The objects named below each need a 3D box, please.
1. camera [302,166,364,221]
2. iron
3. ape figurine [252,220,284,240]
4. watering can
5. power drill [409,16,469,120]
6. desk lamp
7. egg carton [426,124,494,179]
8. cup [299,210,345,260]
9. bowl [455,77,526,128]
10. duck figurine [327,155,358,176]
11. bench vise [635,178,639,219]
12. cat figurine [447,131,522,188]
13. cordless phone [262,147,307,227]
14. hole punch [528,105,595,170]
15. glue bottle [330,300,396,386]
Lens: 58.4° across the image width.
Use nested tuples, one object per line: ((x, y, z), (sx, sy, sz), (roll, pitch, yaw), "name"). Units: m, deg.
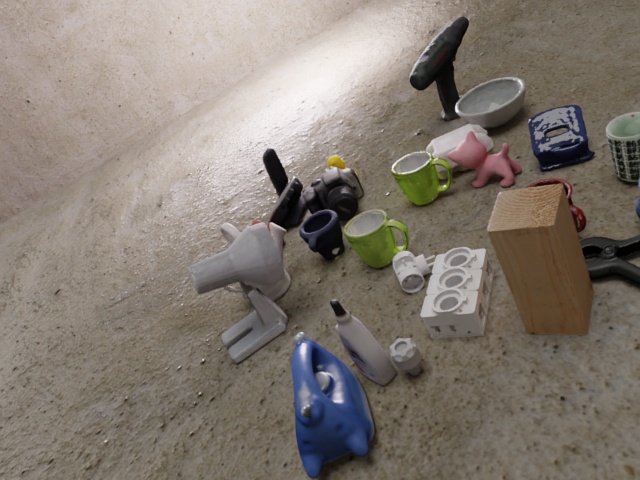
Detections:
((0.031, -0.104, 1.373), (0.143, 0.101, 0.136), (-26, 31, 8), "camera")
((-0.007, 0.222, 0.884), (0.118, 0.142, 0.258), (-27, 30, 6), "iron")
((-0.136, -0.010, 1.389), (0.076, 0.092, 0.078), (-13, 35, 27), "ape figurine")
((-0.146, 0.034, 1.231), (0.100, 0.194, 0.173), (1, 43, 42), "watering can")
((0.335, -0.433, 1.486), (0.230, 0.209, 0.075), (-43, 33, -20), "power drill")
((-0.144, 0.096, 1.118), (0.203, 0.214, 0.117), (-36, 31, -9), "desk lamp")
((0.315, -0.201, 1.300), (0.150, 0.070, 0.107), (-23, 31, 13), "egg carton")
((0.011, 0.004, 1.236), (0.091, 0.095, 0.118), (-15, 34, 25), "cup")
((0.417, -0.318, 1.378), (0.167, 0.075, 0.167), (-22, 31, 15), "bowl")
((0.049, -0.176, 1.478), (0.077, 0.086, 0.104), (-22, 31, 15), "duck figurine")
((0.560, -0.130, 0.830), (0.207, 0.220, 0.121), (-22, 31, 14), "bench vise")
((0.337, -0.172, 1.189), (0.127, 0.118, 0.067), (0, 42, 41), "cat figurine")
((-0.113, -0.130, 1.453), (0.094, 0.185, 0.147), (-13, 35, 27), "cordless phone")
((0.478, -0.205, 1.142), (0.108, 0.091, 0.101), (-14, 34, 26), "hole punch")
((0.057, 0.154, 0.897), (0.037, 0.173, 0.077), (-44, 33, -21), "glue bottle")
